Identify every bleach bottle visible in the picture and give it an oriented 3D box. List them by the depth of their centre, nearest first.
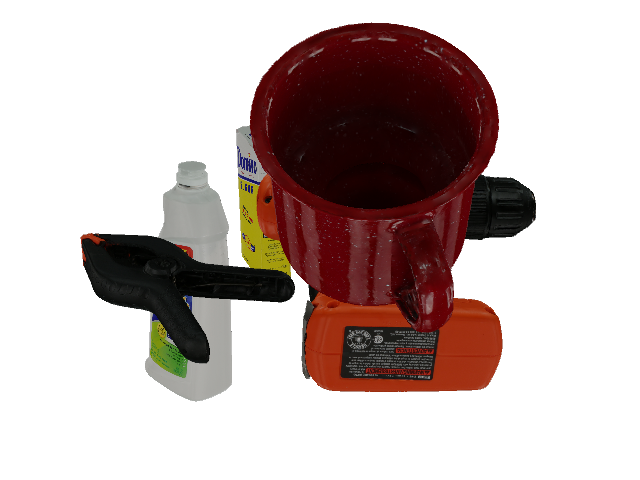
[{"bbox_3d":[-0.138,0.037,1.112,0.067,0.251,0.103,-20,33,-40],"label":"bleach bottle"}]

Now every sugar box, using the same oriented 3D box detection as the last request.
[{"bbox_3d":[-0.070,-0.045,1.304,0.048,0.176,0.093,-12,26,-17],"label":"sugar box"}]

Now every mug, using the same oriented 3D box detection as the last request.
[{"bbox_3d":[0.025,-0.016,0.425,0.093,0.117,0.081,-19,-30,-9],"label":"mug"}]

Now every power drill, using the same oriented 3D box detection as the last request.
[{"bbox_3d":[0.054,0.013,0.642,0.184,0.057,0.187,-1,30,-3],"label":"power drill"}]

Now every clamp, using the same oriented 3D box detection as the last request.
[{"bbox_3d":[-0.108,0.030,0.817,0.172,0.039,0.120,29,32,32],"label":"clamp"}]
